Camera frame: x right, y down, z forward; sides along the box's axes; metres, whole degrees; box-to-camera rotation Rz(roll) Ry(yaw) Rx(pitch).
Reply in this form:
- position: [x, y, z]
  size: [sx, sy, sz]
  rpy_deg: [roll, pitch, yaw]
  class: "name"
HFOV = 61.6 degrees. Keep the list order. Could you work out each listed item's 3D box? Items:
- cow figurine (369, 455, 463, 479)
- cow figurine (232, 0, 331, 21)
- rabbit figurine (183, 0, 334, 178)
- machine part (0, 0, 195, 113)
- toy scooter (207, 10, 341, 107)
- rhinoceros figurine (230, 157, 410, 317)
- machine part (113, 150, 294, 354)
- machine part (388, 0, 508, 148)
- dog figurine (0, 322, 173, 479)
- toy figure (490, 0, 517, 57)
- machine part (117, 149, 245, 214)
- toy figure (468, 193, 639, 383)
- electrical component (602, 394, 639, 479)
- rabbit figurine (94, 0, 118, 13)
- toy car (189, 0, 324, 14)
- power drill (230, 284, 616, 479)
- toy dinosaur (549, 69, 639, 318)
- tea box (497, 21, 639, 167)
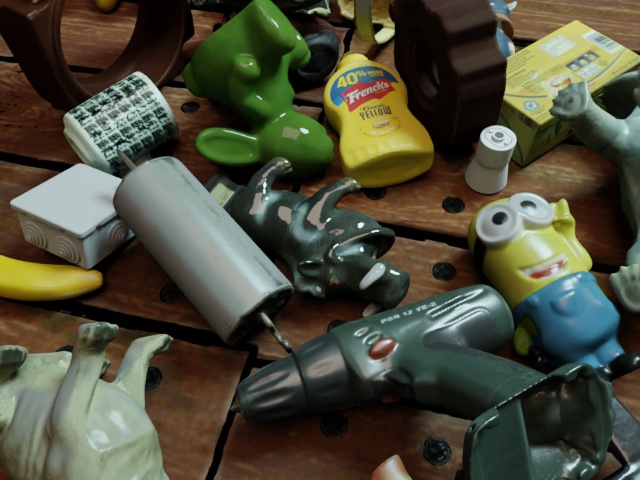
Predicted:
- position: [0.072, 0.211, 0.345]
  size: [0.195, 0.085, 0.127]
  rpy_deg: [-31, 54, -20]
  class: "cow figurine"
- position: [-0.068, -0.328, 0.739]
  size: [0.167, 0.068, 0.098]
  rpy_deg: [0, 61, 5]
  class: "cow figurine"
- position: [-0.060, -0.135, 0.565]
  size: [0.159, 0.121, 0.170]
  rpy_deg: [-32, 93, 2]
  class: "rabbit figurine"
- position: [-0.245, -0.252, 0.610]
  size: [0.087, 0.201, 0.201]
  rpy_deg: [29, 61, 19]
  class: "machine part"
- position: [-0.072, -0.244, 0.676]
  size: [0.184, 0.075, 0.135]
  rpy_deg: [-21, 55, -5]
  class: "toy scooter"
- position: [-0.001, -0.002, 0.502]
  size: [0.190, 0.073, 0.112]
  rpy_deg: [27, 60, 20]
  class: "rhinoceros figurine"
- position: [-0.105, 0.008, 0.478]
  size: [0.079, 0.079, 0.243]
  rpy_deg: [-39, 74, -21]
  class: "machine part"
- position: [0.129, -0.185, 0.567]
  size: [0.056, 0.179, 0.179]
  rpy_deg: [-19, 56, -6]
  class: "machine part"
- position: [-0.179, 0.172, 0.383]
  size: [0.172, 0.121, 0.190]
  rpy_deg: [-20, 69, 22]
  class: "dog figurine"
- position: [0.208, -0.249, 0.672]
  size: [0.064, 0.057, 0.154]
  rpy_deg: [23, 54, -1]
  class: "toy figure"
- position: [-0.147, -0.050, 0.566]
  size: [0.139, 0.039, 0.084]
  rpy_deg: [22, 67, 15]
  class: "machine part"
- position: [0.189, 0.042, 0.459]
  size: [0.082, 0.089, 0.180]
  rpy_deg: [-14, 64, -24]
  class: "toy figure"
- position: [0.233, 0.174, 0.383]
  size: [0.075, 0.047, 0.119]
  rpy_deg: [-29, 58, -16]
  class: "electrical component"
- position: [-0.283, -0.411, 0.796]
  size: [0.173, 0.121, 0.162]
  rpy_deg: [25, 69, 35]
  class: "rabbit figurine"
- position: [-0.061, -0.294, 0.633]
  size: [0.202, 0.053, 0.089]
  rpy_deg: [10, 30, 25]
  class: "toy car"
- position: [0.069, 0.107, 0.374]
  size: [0.232, 0.207, 0.086]
  rpy_deg: [-19, 99, -20]
  class: "power drill"
- position: [0.323, -0.032, 0.476]
  size: [0.192, 0.131, 0.405]
  rpy_deg: [14, 67, -33]
  class: "toy dinosaur"
- position: [0.260, -0.168, 0.606]
  size: [0.170, 0.068, 0.098]
  rpy_deg: [-30, 59, -16]
  class: "tea box"
